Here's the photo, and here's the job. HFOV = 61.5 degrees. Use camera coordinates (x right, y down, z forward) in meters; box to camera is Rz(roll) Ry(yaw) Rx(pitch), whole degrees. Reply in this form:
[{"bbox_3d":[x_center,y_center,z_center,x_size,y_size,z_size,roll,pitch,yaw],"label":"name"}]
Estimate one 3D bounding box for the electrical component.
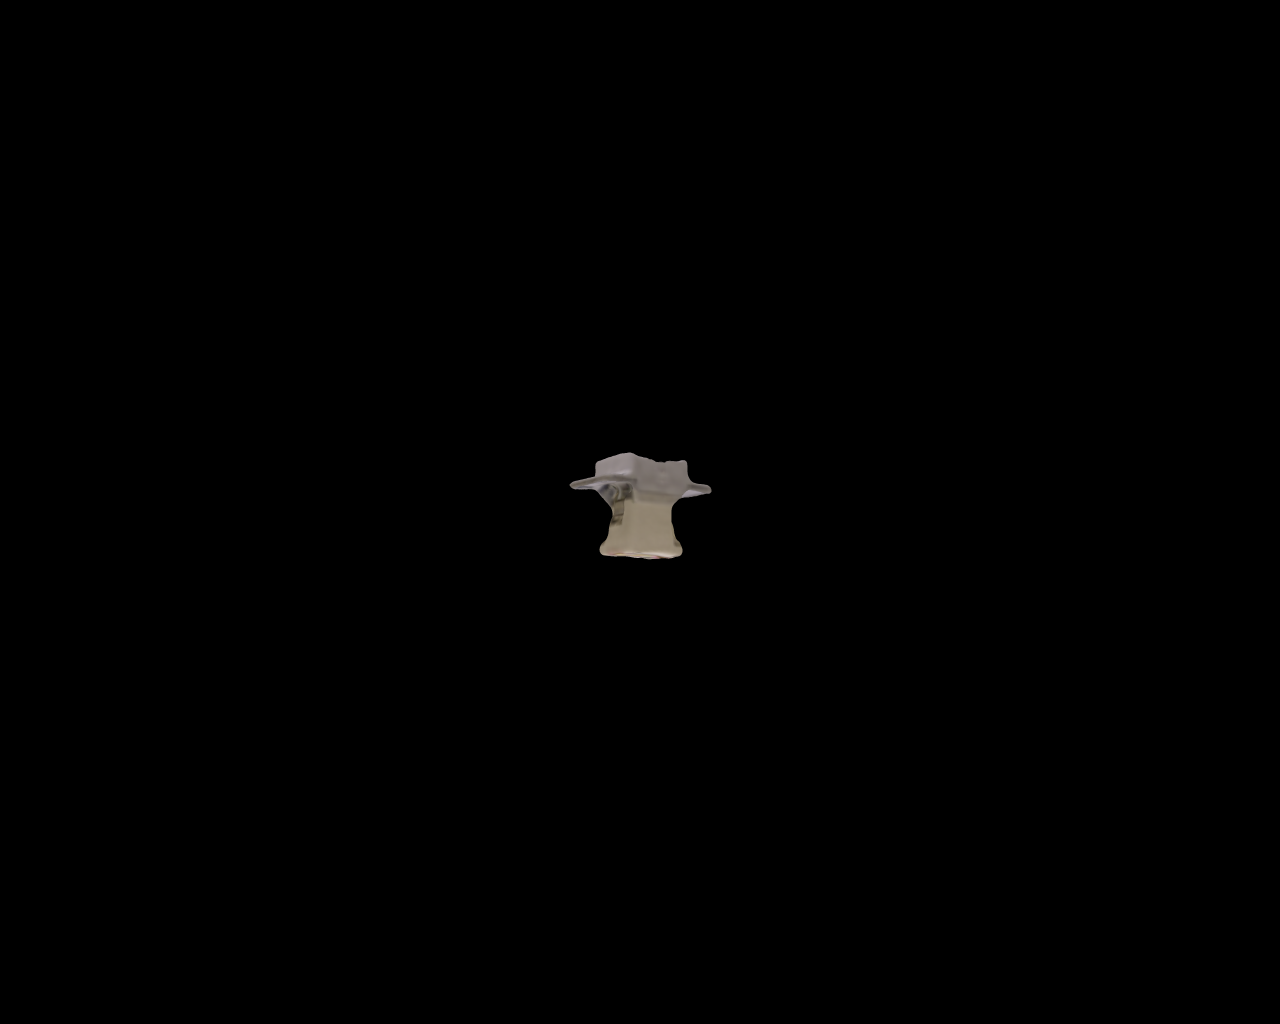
[{"bbox_3d":[0.001,-0.003,0.650,0.081,0.063,0.042,5,-9,-36],"label":"electrical component"}]
